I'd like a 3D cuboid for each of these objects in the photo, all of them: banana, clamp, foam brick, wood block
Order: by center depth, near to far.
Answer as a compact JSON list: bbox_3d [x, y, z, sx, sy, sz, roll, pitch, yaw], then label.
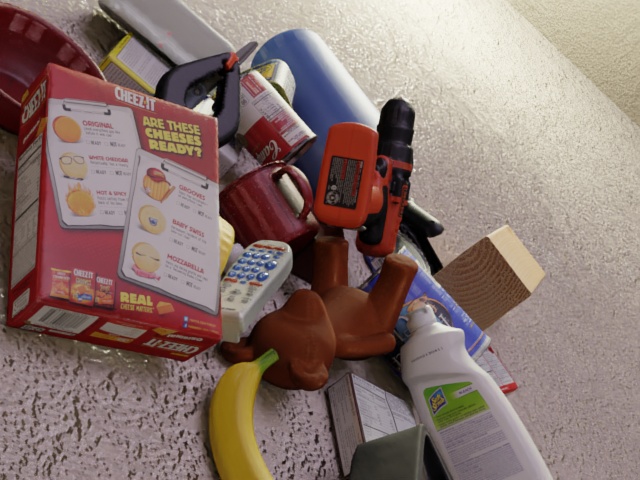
[{"bbox_3d":[-0.053,0.173,0.870,0.037,0.069,0.198,74,1,-52],"label":"banana"},{"bbox_3d":[-0.146,-0.115,1.068,0.164,0.036,0.210,33,63,-20],"label":"clamp"},{"bbox_3d":[-0.008,0.001,1.183,0.051,0.053,0.078,30,30,-30],"label":"foam brick"},{"bbox_3d":[0.220,0.047,1.369,0.091,0.090,0.206,52,16,6],"label":"wood block"},{"bbox_3d":[0.112,-0.027,1.391,0.172,0.039,0.120,54,-19,39],"label":"clamp"}]

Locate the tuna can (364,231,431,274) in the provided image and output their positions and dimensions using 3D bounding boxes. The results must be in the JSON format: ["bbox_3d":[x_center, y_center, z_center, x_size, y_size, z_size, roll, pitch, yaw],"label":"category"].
[{"bbox_3d":[0.095,0.026,1.320,0.086,0.034,0.086,35,28,-22],"label":"tuna can"}]

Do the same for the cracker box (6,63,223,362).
[{"bbox_3d":[-0.167,-0.019,0.881,0.163,0.072,0.213,16,57,-35],"label":"cracker box"}]

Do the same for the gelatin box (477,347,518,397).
[{"bbox_3d":[0.189,0.154,1.286,0.073,0.030,0.089,-2,54,-55],"label":"gelatin box"}]

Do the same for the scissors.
[{"bbox_3d":[-0.150,-0.158,1.116,0.096,0.016,0.201,31,65,-6],"label":"scissors"}]

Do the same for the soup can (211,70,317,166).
[{"bbox_3d":[-0.061,-0.128,1.169,0.102,0.069,0.068,48,26,3],"label":"soup can"}]

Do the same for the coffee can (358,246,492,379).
[{"bbox_3d":[0.102,0.092,1.162,0.140,0.103,0.102,48,26,3],"label":"coffee can"}]

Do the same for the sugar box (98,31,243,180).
[{"bbox_3d":[-0.163,-0.145,1.171,0.176,0.048,0.093,43,25,-15],"label":"sugar box"}]

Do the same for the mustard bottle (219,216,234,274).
[{"bbox_3d":[-0.171,-0.026,0.972,0.191,0.058,0.096,37,45,-19],"label":"mustard bottle"}]

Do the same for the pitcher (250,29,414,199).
[{"bbox_3d":[0.007,-0.145,1.347,0.144,0.149,0.243,-1,48,-37],"label":"pitcher"}]

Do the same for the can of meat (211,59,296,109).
[{"bbox_3d":[-0.080,-0.165,1.255,0.084,0.102,0.057,-82,150,-60],"label":"can of meat"}]

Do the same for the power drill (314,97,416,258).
[{"bbox_3d":[0.056,-0.075,1.144,0.057,0.184,0.187,8,-1,19],"label":"power drill"}]

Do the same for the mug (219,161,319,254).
[{"bbox_3d":[-0.047,-0.030,1.104,0.093,0.117,0.081,-20,74,-49],"label":"mug"}]

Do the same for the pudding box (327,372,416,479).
[{"bbox_3d":[0.056,0.192,1.029,0.090,0.039,0.113,30,29,-31],"label":"pudding box"}]

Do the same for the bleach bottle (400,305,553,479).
[{"bbox_3d":[0.155,0.181,1.065,0.068,0.102,0.251,35,30,-77],"label":"bleach bottle"}]

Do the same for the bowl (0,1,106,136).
[{"bbox_3d":[-0.275,-0.146,0.993,0.162,0.055,0.162,34,29,-23],"label":"bowl"}]
